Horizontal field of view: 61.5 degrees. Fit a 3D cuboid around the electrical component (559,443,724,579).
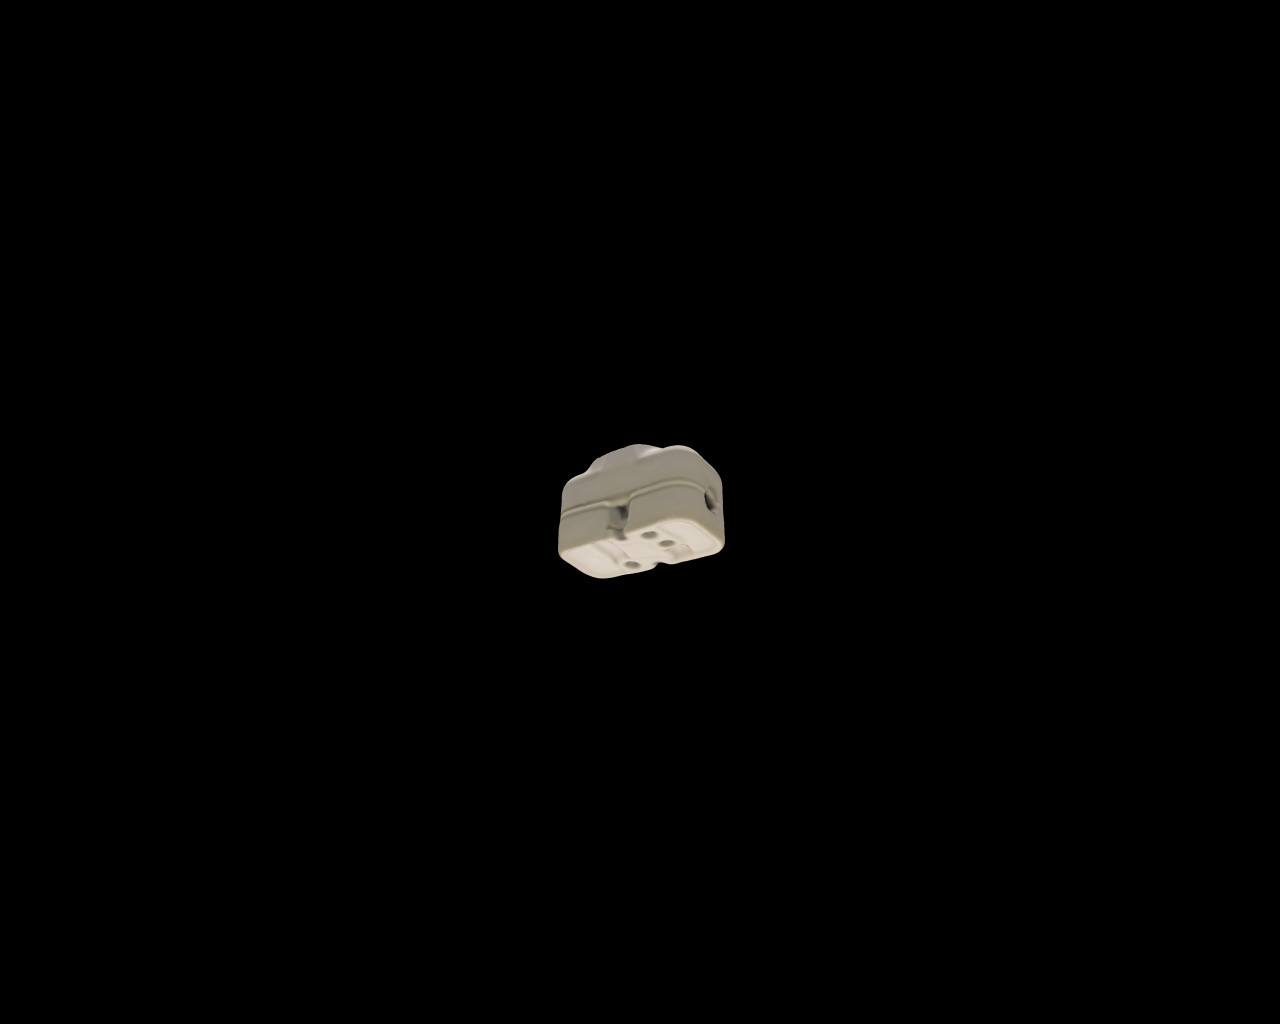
[{"bbox_3d":[0.001,-0.003,0.650,0.095,0.059,0.053,-15,-32,27],"label":"electrical component"}]
